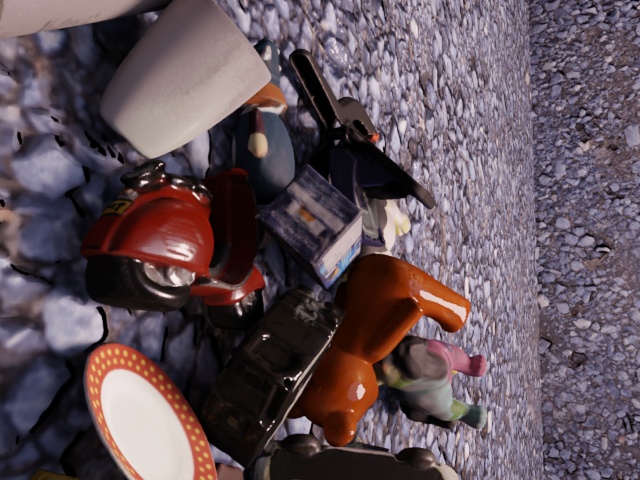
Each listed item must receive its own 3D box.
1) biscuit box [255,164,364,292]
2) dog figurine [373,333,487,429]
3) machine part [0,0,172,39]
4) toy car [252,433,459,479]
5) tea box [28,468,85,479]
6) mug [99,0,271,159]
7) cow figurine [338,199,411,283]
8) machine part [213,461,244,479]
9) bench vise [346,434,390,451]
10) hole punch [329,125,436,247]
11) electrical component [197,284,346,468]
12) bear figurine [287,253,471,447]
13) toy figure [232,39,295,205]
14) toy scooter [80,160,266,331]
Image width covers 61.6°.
[{"bbox_3d":[-0.001,-0.001,0.494,0.059,0.063,0.202,-48,171,-6],"label":"biscuit box"},{"bbox_3d":[0.115,0.181,0.745,0.219,0.191,0.108,24,65,-20],"label":"dog figurine"},{"bbox_3d":[-0.148,-0.171,0.325,0.243,0.079,0.079,-49,129,-52],"label":"machine part"},{"bbox_3d":[0.035,0.236,0.514,0.056,0.202,0.073,100,-4,-46],"label":"toy car"},{"bbox_3d":[-0.153,0.211,0.263,0.170,0.098,0.068,-56,133,-45],"label":"tea box"},{"bbox_3d":[-0.105,-0.115,0.384,0.107,0.110,0.080,-42,129,-2],"label":"mug"},{"bbox_3d":[0.061,0.014,0.687,0.098,0.068,0.167,48,44,-40],"label":"cow figurine"},{"bbox_3d":[-0.098,0.255,0.397,0.179,0.056,0.179,10,79,-61],"label":"machine part"},{"bbox_3d":[0.091,0.358,0.671,0.223,0.129,0.240,-41,102,-43],"label":"bench vise"},{"bbox_3d":[0.057,-0.056,0.608,0.116,0.092,0.142,49,14,17],"label":"hole punch"},{"bbox_3d":[-0.044,0.117,0.451,0.115,0.058,0.134,-39,159,-57],"label":"electrical component"},{"bbox_3d":[0.054,0.118,0.563,0.131,0.120,0.196,34,71,-35],"label":"bear figurine"},{"bbox_3d":[-0.055,-0.111,0.503,0.058,0.064,0.154,-4,85,-23],"label":"toy figure"},{"bbox_3d":[-0.094,-0.007,0.409,0.183,0.075,0.135,31,62,-60],"label":"toy scooter"}]
